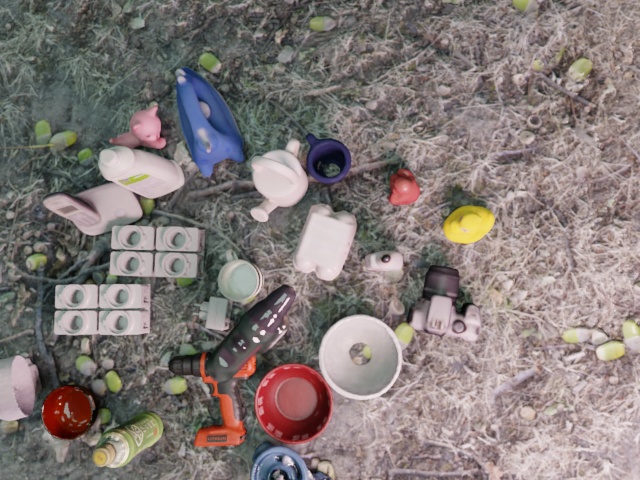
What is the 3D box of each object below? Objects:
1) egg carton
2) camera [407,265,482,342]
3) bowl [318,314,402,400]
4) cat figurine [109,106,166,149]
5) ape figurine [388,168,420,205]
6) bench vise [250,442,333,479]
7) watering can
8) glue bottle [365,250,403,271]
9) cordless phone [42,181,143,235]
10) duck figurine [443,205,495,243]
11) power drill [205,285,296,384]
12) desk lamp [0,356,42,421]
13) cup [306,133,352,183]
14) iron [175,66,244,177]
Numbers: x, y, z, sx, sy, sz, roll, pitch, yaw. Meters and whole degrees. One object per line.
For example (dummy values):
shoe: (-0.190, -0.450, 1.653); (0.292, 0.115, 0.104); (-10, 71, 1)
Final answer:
egg carton: (0.011, 0.004, 1.190); (0.107, 0.069, 0.150); (18, 87, 6)
camera: (0.255, 0.124, 1.145); (0.143, 0.101, 0.137); (10, 86, 5)
bowl: (0.082, 0.234, 1.163); (0.167, 0.075, 0.167); (0, 85, 5)
cat figurine: (-0.385, -0.230, 1.216); (0.128, 0.118, 0.067); (-25, 84, 2)
ape figurine: (0.170, -0.108, 1.175); (0.076, 0.092, 0.078); (39, 89, 7)
bench vise: (-0.045, 0.469, 1.081); (0.207, 0.220, 0.121); (15, 87, 6)
watering can: (-0.084, -0.121, 1.145); (0.101, 0.194, 0.173); (1, 85, 5)
glue bottle: (0.127, 0.040, 1.126); (0.078, 0.173, 0.037); (-5, 85, 4)
cordless phone: (-0.463, -0.075, 1.175); (0.147, 0.185, 0.094); (-21, 84, 3)
duck figurine: (0.306, -0.035, 1.162); (0.104, 0.086, 0.077); (-17, 84, 3)
power drill: (-0.120, 0.175, 1.116); (0.075, 0.208, 0.230); (42, 90, 7)
desk lamp: (-0.649, 0.304, 1.145); (0.203, 0.213, 0.118); (-14, 84, 3)
cup: (0.012, -0.166, 1.191); (0.091, 0.095, 0.117); (-39, 83, 1)
iron: (-0.256, -0.271, 1.197); (0.118, 0.141, 0.258); (-24, 84, 2)
